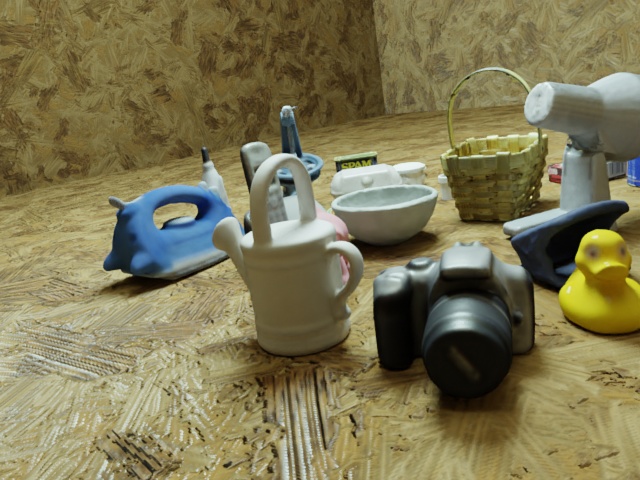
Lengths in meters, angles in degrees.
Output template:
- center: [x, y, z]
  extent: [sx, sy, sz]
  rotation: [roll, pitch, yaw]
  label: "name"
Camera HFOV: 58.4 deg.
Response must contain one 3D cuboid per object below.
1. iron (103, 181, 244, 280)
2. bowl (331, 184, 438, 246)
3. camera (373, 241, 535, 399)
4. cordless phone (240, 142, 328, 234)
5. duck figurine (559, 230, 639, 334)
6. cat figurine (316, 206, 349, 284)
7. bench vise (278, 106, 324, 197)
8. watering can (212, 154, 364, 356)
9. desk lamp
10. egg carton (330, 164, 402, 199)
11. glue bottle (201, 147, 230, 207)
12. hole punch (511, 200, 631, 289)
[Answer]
- center: [-0.223, -0.028, 0.928]
  extent: [0.118, 0.141, 0.259]
  rotation: [4, 20, 40]
  label: "iron"
- center: [0.103, -0.034, 0.898]
  extent: [0.167, 0.075, 0.167]
  rotation: [-8, 15, 2]
  label: "bowl"
- center: [0.109, 0.064, 0.486]
  extent: [0.143, 0.101, 0.137]
  rotation: [-4, 16, 18]
  label: "camera"
- center: [-0.054, -0.066, 0.888]
  extent: [0.093, 0.185, 0.148]
  rotation: [5, 21, 41]
  label: "cordless phone"
- center: [0.269, 0.031, 0.548]
  extent: [0.077, 0.086, 0.105]
  rotation: [-5, 16, 13]
  label: "duck figurine"
- center: [0.007, 0.003, 0.735]
  extent: [0.067, 0.118, 0.128]
  rotation: [-7, 15, 6]
  label: "cat figurine"
- center: [-0.071, -0.180, 1.247]
  extent: [0.122, 0.220, 0.206]
  rotation: [-15, 17, -22]
  label: "bench vise"
- center: [-0.038, 0.010, 0.587]
  extent: [0.172, 0.194, 0.101]
  rotation: [-5, 16, 14]
  label: "watering can"
- center: [0.360, -0.116, 0.788]
  extent: [0.203, 0.214, 0.117]
  rotation: [-14, 16, -18]
  label: "desk lamp"
- center: [0.097, -0.115, 1.204]
  extent: [0.150, 0.069, 0.107]
  rotation: [-8, 15, 2]
  label: "egg carton"
- center: [-0.201, -0.089, 1.078]
  extent: [0.037, 0.173, 0.078]
  rotation: [-5, 16, 12]
  label: "glue bottle"
- center: [0.280, -0.002, 0.653]
  extent: [0.109, 0.091, 0.101]
  rotation: [-14, 16, -18]
  label: "hole punch"
